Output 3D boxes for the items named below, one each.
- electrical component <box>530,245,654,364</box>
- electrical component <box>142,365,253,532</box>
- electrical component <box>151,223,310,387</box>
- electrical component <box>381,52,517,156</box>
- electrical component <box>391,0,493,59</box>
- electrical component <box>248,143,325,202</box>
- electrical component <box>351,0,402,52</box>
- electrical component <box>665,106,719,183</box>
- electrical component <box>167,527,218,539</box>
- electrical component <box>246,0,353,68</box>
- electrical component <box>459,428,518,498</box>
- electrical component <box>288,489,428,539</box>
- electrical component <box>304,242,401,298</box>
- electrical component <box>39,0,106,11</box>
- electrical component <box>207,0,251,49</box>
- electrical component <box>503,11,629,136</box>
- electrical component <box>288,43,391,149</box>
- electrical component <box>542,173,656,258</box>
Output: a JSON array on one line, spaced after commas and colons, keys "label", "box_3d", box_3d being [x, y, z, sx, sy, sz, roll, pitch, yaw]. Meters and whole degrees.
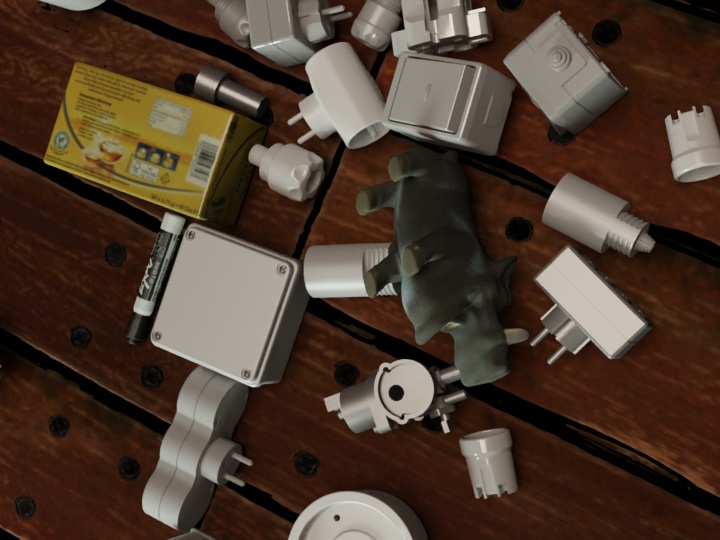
[{"label": "electrical component", "box_3d": [0.162, 0.037, 0.806, 0.075, 0.047, 0.083, -46, 73, 12]}, {"label": "electrical component", "box_3d": [-0.124, 0.156, 0.902, 0.074, 0.052, 0.138, 22, 95, 21]}, {"label": "electrical component", "box_3d": [-0.106, 0.029, 0.902, 0.109, 0.056, 0.108, 20, 93, 21]}, {"label": "electrical component", "box_3d": [0.061, -0.132, 0.839, 0.096, 0.061, 0.061, 18, 93, 38]}, {"label": "electrical component", "box_3d": [0.063, -0.205, 0.855, 0.078, 0.058, 0.057, -9, 86, 20]}, {"label": "electrical component", "box_3d": [-0.064, -0.086, 0.902, 0.062, 0.043, 0.043, 27, 96, 22]}, {"label": "electrical component", "box_3d": [0.020, -0.213, 0.884, 0.035, 0.035, 0.061, 32, 95, 20]}, {"label": "electrical component", "box_3d": [0.246, -0.092, 0.789, 0.040, 0.040, 0.046, -14, 75, 19]}, {"label": "electrical component", "box_3d": [-0.092, 0.303, 0.876, 0.186, 0.060, 0.105, 22, 94, 21]}, {"label": "electrical component", "box_3d": [-0.045, -0.205, 0.891, 0.077, 0.066, 0.047, -10, 83, 19]}, {"label": "electrical component", "box_3d": [0.100, 0.148, 0.827, 0.040, 0.040, 0.046, -13, 88, 19]}, {"label": "electrical component", "box_3d": [0.003, 0.224, 0.845, 0.108, 0.060, 0.108, -2, 86, 20]}, {"label": "electrical component", "box_3d": [0.000, 0.000, 0.871, 0.081, 0.043, 0.043, -2, 86, 20]}, {"label": "electrical component", "box_3d": [-0.262, -0.290, 0.981, 0.108, 0.060, 0.108, -2, 86, 21]}, {"label": "electrical component", "box_3d": [-0.109, -0.221, 0.933, 0.061, 0.035, 0.035, 42, 101, 20]}, {"label": "electrical component", "box_3d": [0.149, -0.143, 0.797, 0.061, 0.096, 0.061, -41, 74, 18]}, {"label": "electrical component", "box_3d": [-0.024, -0.134, 0.890, 0.079, 0.043, 0.077, -32, 76, 16]}, {"label": "electrical component", "box_3d": [0.183, -0.036, 0.805, 0.081, 0.043, 0.043, 30, 97, 20]}]
